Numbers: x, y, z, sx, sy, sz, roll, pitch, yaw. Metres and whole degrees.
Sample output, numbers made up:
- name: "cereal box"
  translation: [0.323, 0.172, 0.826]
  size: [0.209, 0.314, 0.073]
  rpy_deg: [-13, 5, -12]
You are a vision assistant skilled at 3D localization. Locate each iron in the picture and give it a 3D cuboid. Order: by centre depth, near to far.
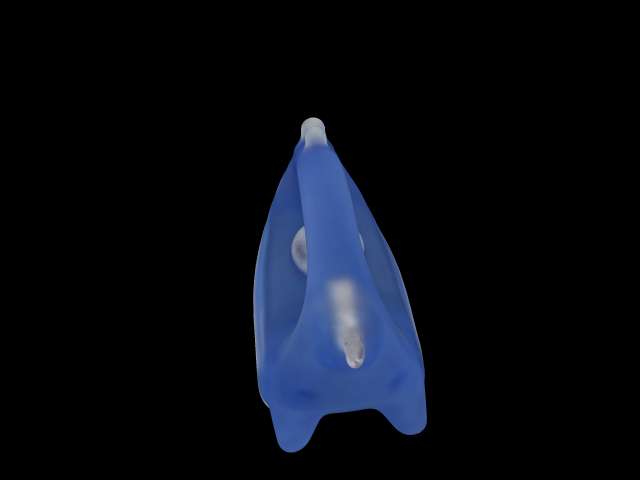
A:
- name: "iron"
  translation: [0.004, 0.001, 0.400]
  size: [0.118, 0.141, 0.258]
  rpy_deg: [-7, 58, -4]
